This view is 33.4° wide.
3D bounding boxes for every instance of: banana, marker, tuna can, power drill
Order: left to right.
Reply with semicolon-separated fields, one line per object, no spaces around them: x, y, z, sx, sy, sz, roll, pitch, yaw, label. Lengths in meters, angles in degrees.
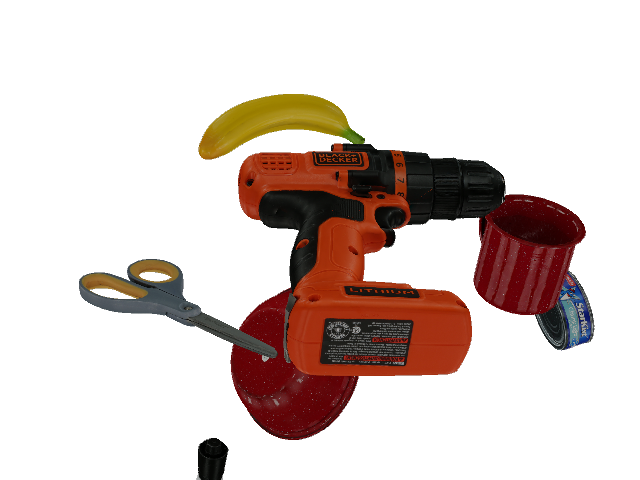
-0.074;0.177;0.694;0.020;0.121;0.020;7;31;-4;marker
-0.046;-0.121;1.102;0.197;0.037;0.070;-9;48;-32;banana
0.041;0.005;0.675;0.184;0.057;0.187;-1;35;-5;power drill
0.263;0.076;1.168;0.033;0.086;0.086;-17;3;-9;tuna can

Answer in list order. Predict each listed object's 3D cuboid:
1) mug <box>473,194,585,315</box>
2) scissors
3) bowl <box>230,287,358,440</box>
0.183;0.009;0.995;0.093;0.081;0.117;-10;36;-28;mug
-0.105;0.051;0.881;0.202;0.016;0.096;13;26;22;scissors
-0.038;0.118;1.077;0.162;0.162;0.055;0;-14;40;bowl
